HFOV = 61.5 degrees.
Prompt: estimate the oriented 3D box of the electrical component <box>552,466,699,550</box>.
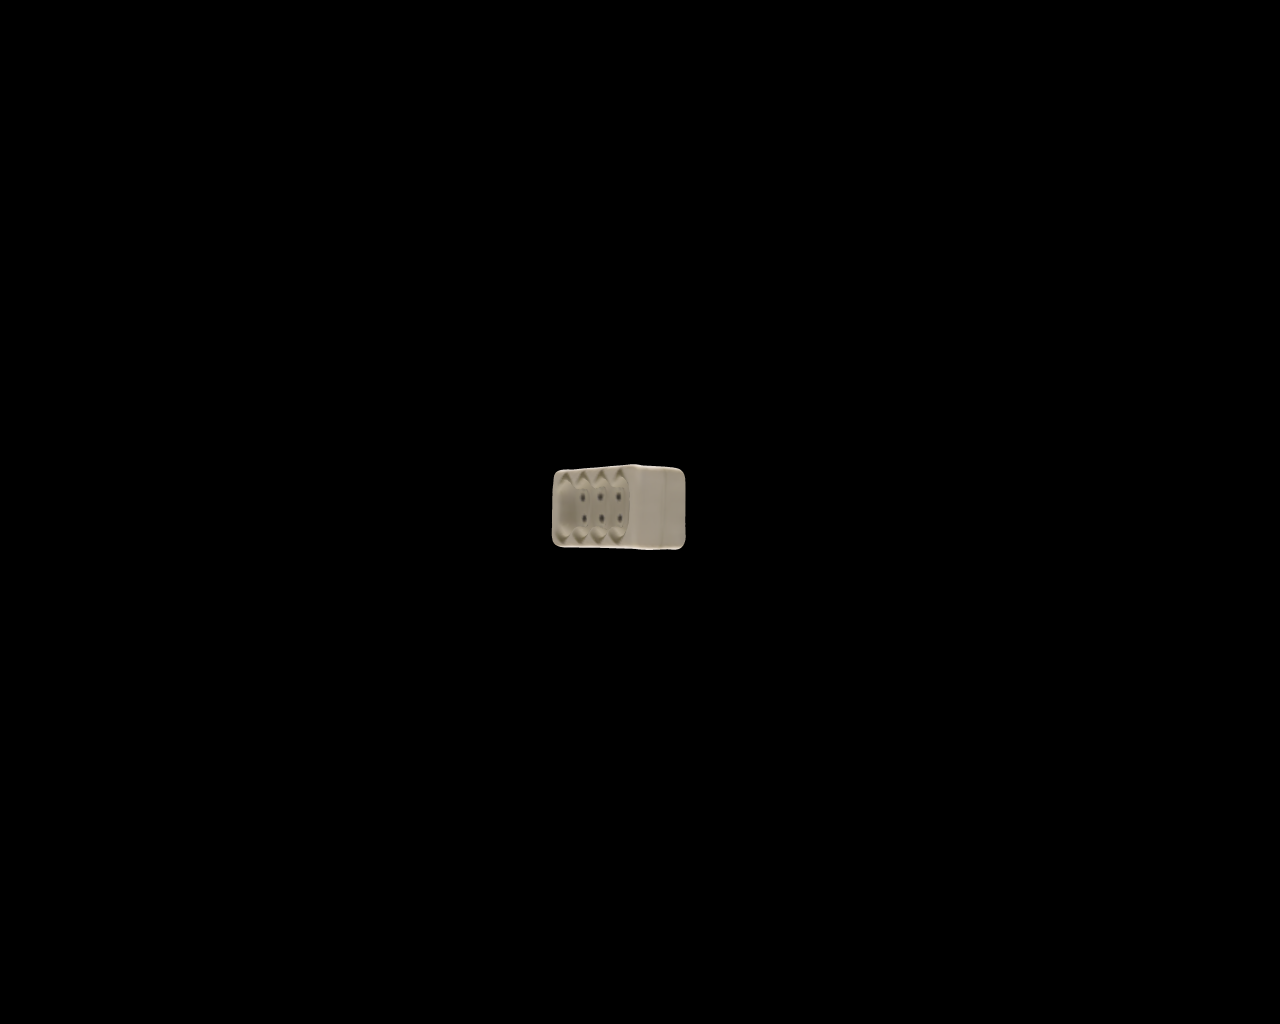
[{"bbox_3d":[0.001,-0.003,0.650,0.076,0.047,0.083,0,0,-39],"label":"electrical component"}]
